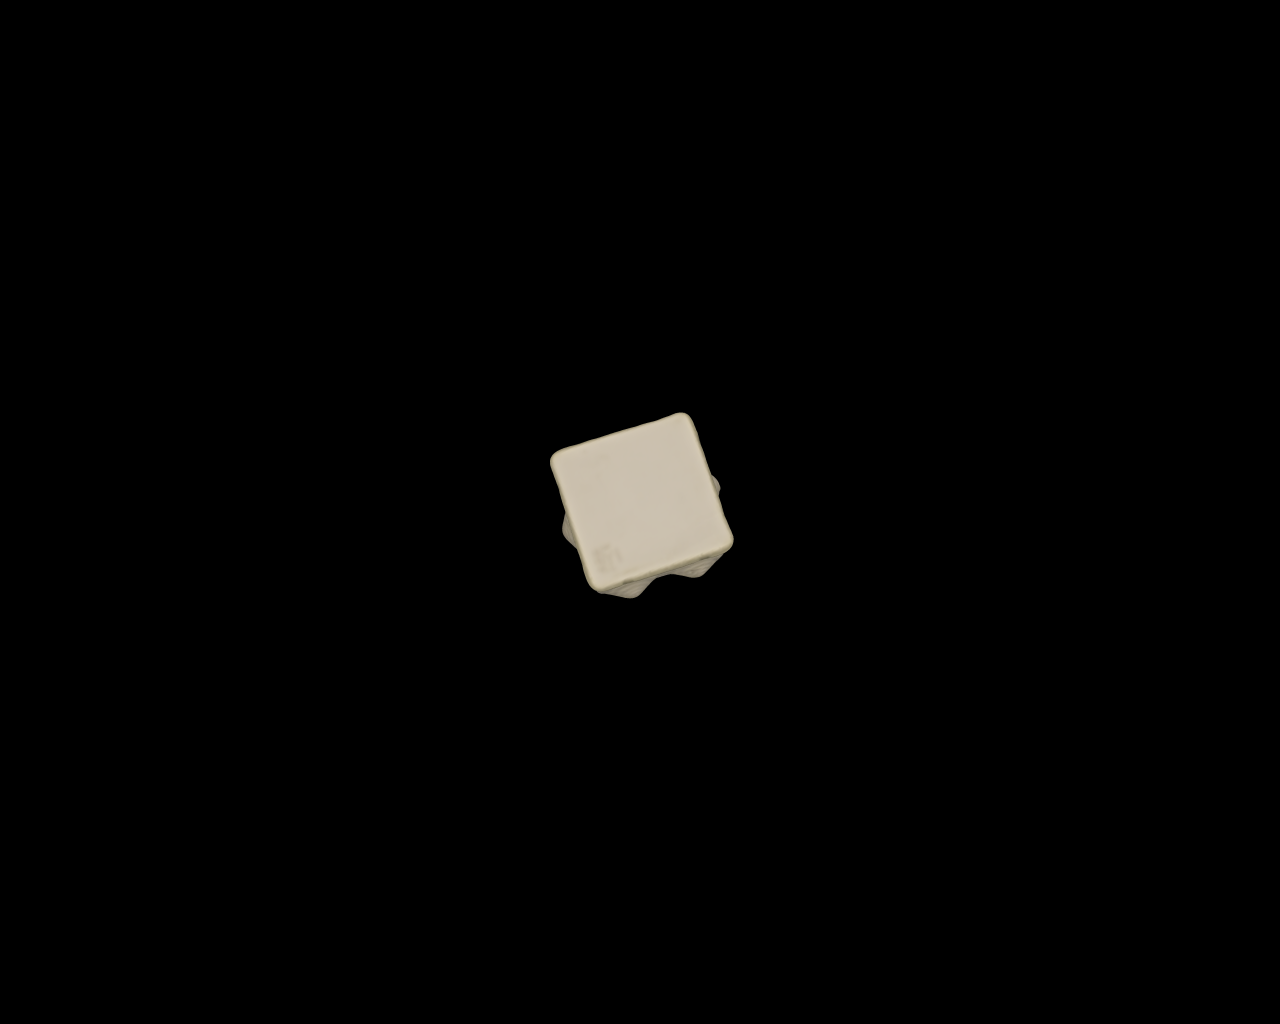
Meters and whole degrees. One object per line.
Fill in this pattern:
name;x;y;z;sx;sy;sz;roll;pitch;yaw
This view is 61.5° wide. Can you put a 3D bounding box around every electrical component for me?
electrical component;0.001;-0.003;0.650;0.100;0.100;0.048;-18;-11;-4
